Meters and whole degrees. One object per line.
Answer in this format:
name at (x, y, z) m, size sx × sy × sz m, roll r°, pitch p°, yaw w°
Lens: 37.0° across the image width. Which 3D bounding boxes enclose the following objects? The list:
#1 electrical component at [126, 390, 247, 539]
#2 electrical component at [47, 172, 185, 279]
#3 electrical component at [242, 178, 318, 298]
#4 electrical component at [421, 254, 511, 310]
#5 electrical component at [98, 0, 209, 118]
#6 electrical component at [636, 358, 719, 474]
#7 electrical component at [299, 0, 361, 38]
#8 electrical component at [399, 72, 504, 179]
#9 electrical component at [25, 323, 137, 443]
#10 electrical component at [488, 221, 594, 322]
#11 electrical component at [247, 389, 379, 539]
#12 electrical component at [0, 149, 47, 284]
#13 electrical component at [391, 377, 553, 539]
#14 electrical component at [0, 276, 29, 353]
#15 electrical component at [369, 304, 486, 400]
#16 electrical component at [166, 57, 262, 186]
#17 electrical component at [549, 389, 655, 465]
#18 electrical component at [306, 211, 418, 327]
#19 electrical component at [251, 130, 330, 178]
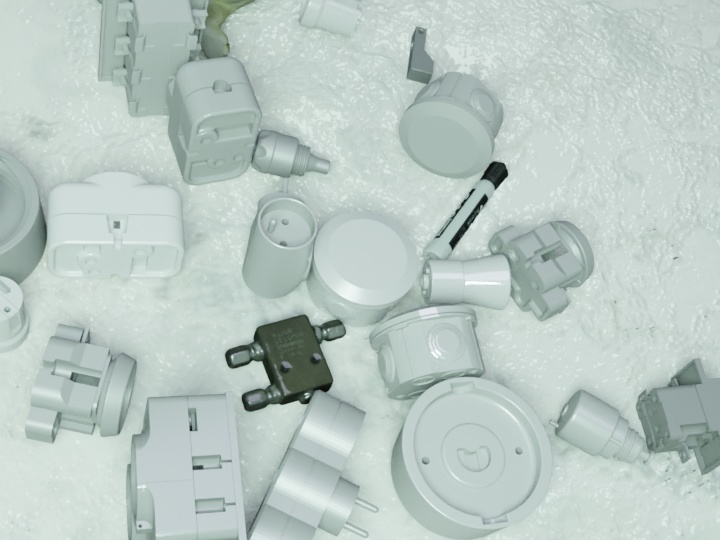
electrical component at (-0.106, 0.181, 0.654) m, size 0.060 × 0.105 × 0.186 m, roll -1°, pitch 62°, yaw -16°
electrical component at (-0.178, -0.032, 0.783) m, size 0.095 × 0.053 × 0.059 m, roll 0°, pitch 62°, yaw -15°
electrical component at (-0.059, -0.031, 0.802) m, size 0.044 × 0.077 × 0.079 m, roll 9°, pitch 60°, yaw -11°
electrical component at (0.081, 0.009, 0.841) m, size 0.065 × 0.044 × 0.044 m, roll 0°, pitch 61°, yaw -10°
electrical component at (-0.158, -0.174, 0.829) m, size 0.079 × 0.121 × 0.063 m, roll -6°, pitch 66°, yaw -19°
electrical component at (0.252, 0.114, 0.829) m, size 0.064 × 0.042 × 0.081 m, roll -3°, pitch 62°, yaw -15°
electrical component at (-0.026, -0.228, 0.945) m, size 0.046 × 0.040 × 0.040 m, roll 16°, pitch 58°, yaw -13°
electrical component at (0.077, -0.119, 0.890) m, size 0.080 × 0.080 × 0.051 m, roll 27°, pitch 53°, yaw 0°
electrical component at (-0.183, 0.079, 0.718) m, size 0.057 × 0.058 × 0.078 m, roll 13°, pitch 59°, yaw -5°
electrical component at (0.149, -0.005, 0.859) m, size 0.057 × 0.058 × 0.078 m, roll -25°, pitch 71°, yaw -23°
electrical component at (-0.024, 0.154, 0.723) m, size 0.074 × 0.052 × 0.138 m, roll 26°, pitch 58°, yaw -1°
electrical component at (-0.277, -0.040, 0.757) m, size 0.108 × 0.060 × 0.108 m, roll 7°, pitch 60°, yaw -12°
electrical component at (0.073, 0.136, 0.756) m, size 0.108 × 0.060 × 0.108 m, roll 7°, pitch 60°, yaw -12°
electrical component at (-0.247, 0.030, 0.734) m, size 0.040 × 0.046 × 0.040 m, roll 7°, pitch 60°, yaw -12°
electrical component at (0.050, 0.060, 0.782) m, size 0.080 × 0.080 × 0.051 m, roll -6°, pitch 69°, yaw -18°
electrical component at (-0.114, -0.116, 0.824) m, size 0.054 × 0.095 × 0.059 m, roll -12°, pitch 66°, yaw -21°
electrical component at (0.184, 0.122, 0.807) m, size 0.078 × 0.040 × 0.040 m, roll 30°, pitch 58°, yaw 2°
electrical component at (0.000, 0.000, 0.817) m, size 0.080 × 0.051 × 0.080 m, roll 7°, pitch 60°, yaw -12°
electrical component at (-0.054, -0.090, 0.862) m, size 0.061 × 0.035 × 0.035 m, roll 14°, pitch 59°, yaw -10°
